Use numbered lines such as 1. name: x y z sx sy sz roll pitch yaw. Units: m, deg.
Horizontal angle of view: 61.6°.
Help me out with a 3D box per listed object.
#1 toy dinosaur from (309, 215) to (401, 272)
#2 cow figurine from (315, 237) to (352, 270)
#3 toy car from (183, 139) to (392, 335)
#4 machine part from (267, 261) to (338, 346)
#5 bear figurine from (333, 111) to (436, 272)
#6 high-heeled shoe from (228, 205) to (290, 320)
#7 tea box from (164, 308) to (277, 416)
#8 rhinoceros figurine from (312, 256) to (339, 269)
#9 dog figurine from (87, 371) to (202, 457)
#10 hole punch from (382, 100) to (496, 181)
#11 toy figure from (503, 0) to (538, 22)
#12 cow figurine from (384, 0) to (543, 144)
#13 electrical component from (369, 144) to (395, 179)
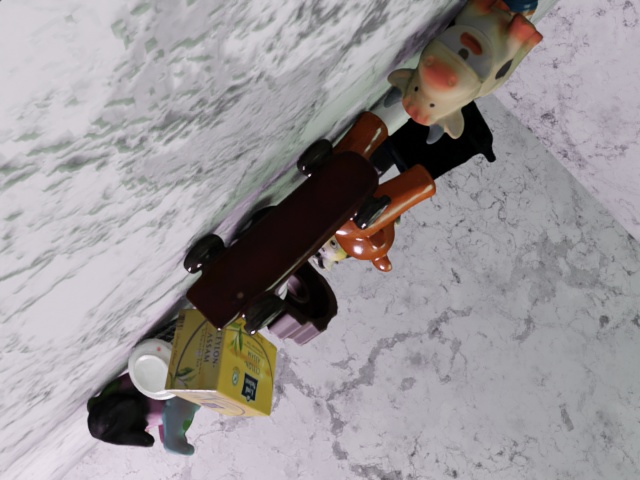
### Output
1. toy dinosaur: 0.039 -0.040 1.178 0.192 0.131 0.405 -43 -175 -19
2. cow figurine: 0.029 -0.002 0.792 0.068 0.098 0.167 -37 -176 25
3. toy car: -0.026 -0.004 0.464 0.202 0.089 0.053 -45 175 -20
4. machine part: -0.051 0.079 0.834 0.056 0.179 0.179 -41 180 22
5. bear figurine: 0.062 -0.038 0.620 0.132 0.120 0.195 -40 158 9
6. high-heeled shoe: -0.093 0.051 0.597 0.248 0.086 0.145 -48 172 28
7. tea box: -0.114 0.155 0.662 0.169 0.068 0.098 59 30 -61
8. rhinoceros figurine: -0.002 -0.003 0.956 0.073 0.112 0.190 -46 171 -1
9. dog figurine: -0.219 0.189 0.787 0.108 0.191 0.219 142 -37 -68
10. hole punch: 0.133 -0.130 0.658 0.116 0.142 0.092 -30 176 -4
11. toy figure: 0.200 -0.244 0.619 0.154 0.058 0.064 132 -34 -54
12. cow figurine: 0.135 -0.165 0.504 0.127 0.085 0.195 -53 172 30
13. electrical component: 0.077 -0.119 0.787 0.134 0.058 0.115 -43 177 -24
